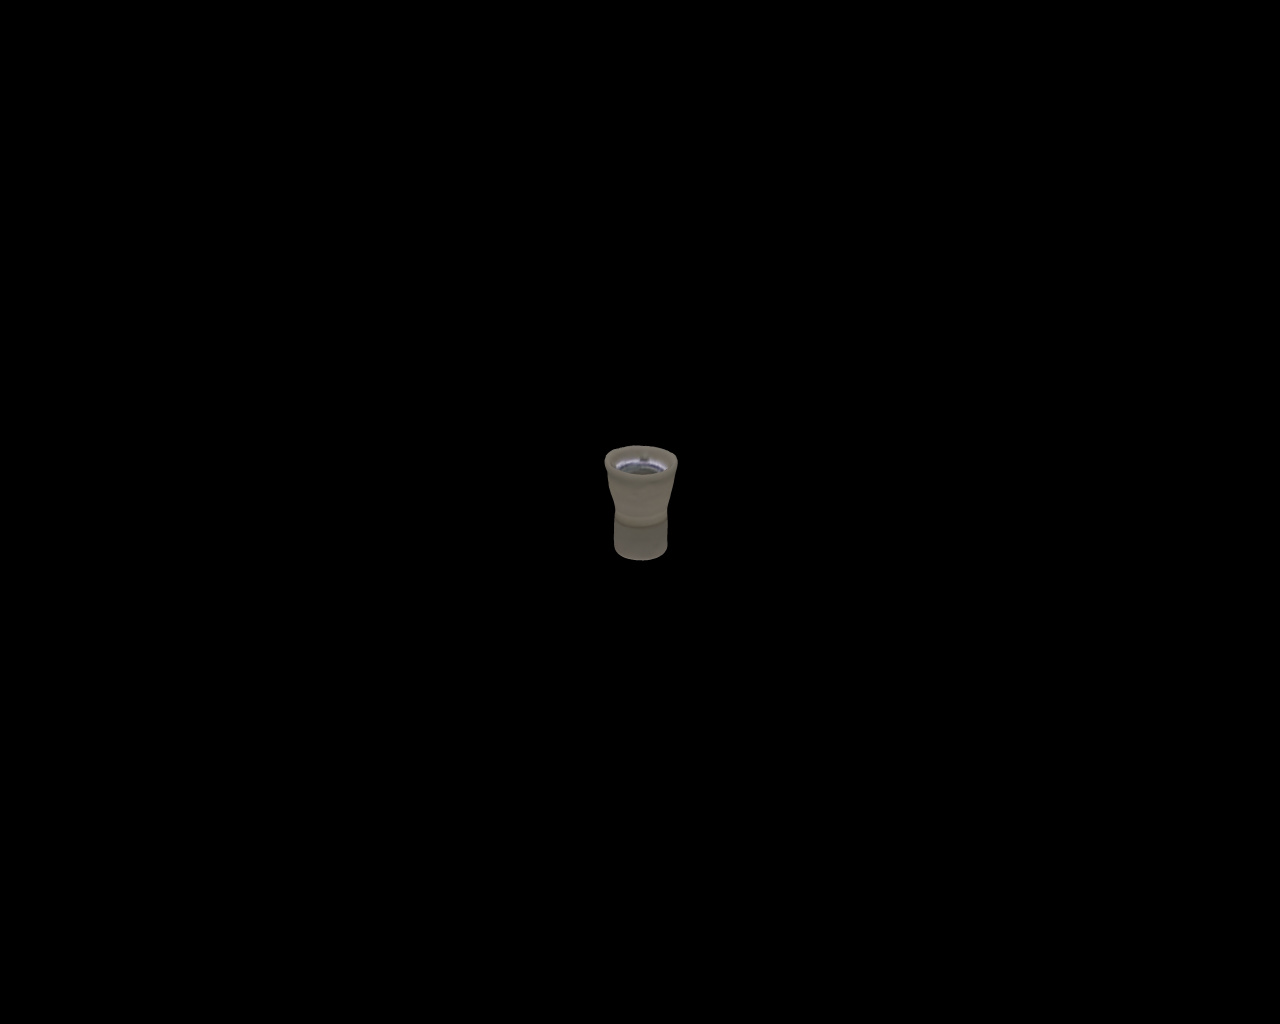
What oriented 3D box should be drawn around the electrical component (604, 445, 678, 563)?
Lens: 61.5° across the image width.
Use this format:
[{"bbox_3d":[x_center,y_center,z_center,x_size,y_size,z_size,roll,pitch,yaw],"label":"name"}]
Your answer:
[{"bbox_3d":[0.001,-0.003,0.650,0.044,0.065,0.044,0,26,0],"label":"electrical component"}]
